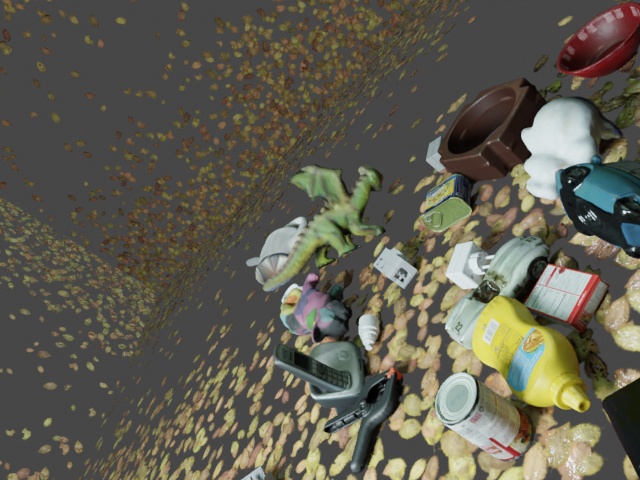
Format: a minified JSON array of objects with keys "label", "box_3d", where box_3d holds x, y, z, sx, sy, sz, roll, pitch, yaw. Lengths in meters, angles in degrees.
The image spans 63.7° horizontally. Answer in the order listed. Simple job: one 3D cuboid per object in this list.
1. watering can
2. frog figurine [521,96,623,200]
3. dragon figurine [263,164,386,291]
[{"label":"watering can","box_3d":[-0.154,0.058,1.682,0.342,0.103,0.230,-39,24,34]},{"label":"frog figurine","box_3d":[0.379,-0.149,0.831,0.160,0.120,0.139,-42,38,-3]},{"label":"dragon figurine","box_3d":[0.004,-0.063,1.257,0.413,0.243,0.121,-25,-3,-21]}]
